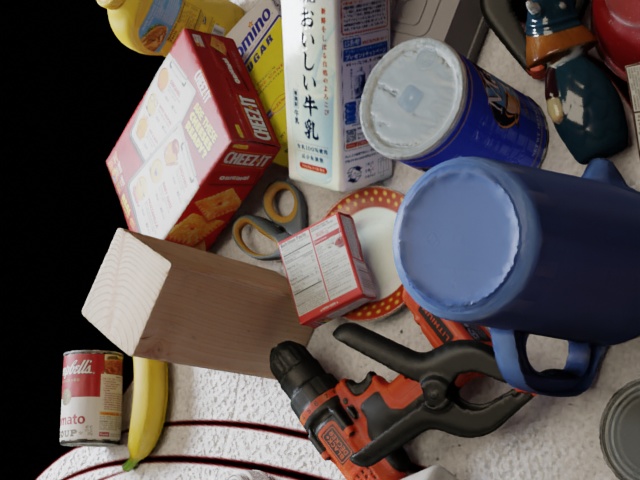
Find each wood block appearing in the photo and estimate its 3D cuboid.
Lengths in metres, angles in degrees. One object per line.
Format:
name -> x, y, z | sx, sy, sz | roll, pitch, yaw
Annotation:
wood block -> -0.106, 0.065, 1.008 | 0.090, 0.205, 0.091 | 31, 99, 42

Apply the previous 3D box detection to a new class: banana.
banana -> -0.195, 0.153, 1.173 | 0.070, 0.037, 0.198 | -10, 71, 37

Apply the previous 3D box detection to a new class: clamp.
clamp -> 0.089, 0.112, 0.863 | 0.172, 0.039, 0.120 | -16, 96, 18
clamp -> 0.196, -0.248, 0.936 | 0.165, 0.036, 0.210 | -10, 80, 15

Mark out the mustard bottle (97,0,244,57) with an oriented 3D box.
mustard bottle -> -0.172, -0.245, 1.161 | 0.058, 0.191, 0.096 | 31, 98, 41

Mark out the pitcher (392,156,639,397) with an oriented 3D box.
pitcher -> 0.157, 0.020, 0.772 | 0.145, 0.242, 0.149 | -44, 61, 25

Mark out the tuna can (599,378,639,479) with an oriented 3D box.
tuna can -> 0.254, 0.146, 0.793 | 0.086, 0.033, 0.086 | -13, 70, 38

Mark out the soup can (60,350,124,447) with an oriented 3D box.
soup can -> -0.256, 0.179, 1.198 | 0.069, 0.068, 0.102 | -12, 71, 38

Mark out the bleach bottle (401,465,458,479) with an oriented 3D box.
bleach bottle -> 0.031, 0.278, 0.918 | 0.251, 0.068, 0.102 | -34, 102, 36

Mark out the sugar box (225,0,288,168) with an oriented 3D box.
sugar box -> -0.044, -0.171, 1.129 | 0.093, 0.048, 0.176 | -44, 55, 23

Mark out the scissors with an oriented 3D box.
scissors -> -0.007, 0.001, 1.069 | 0.202, 0.016, 0.096 | 21, 87, 36

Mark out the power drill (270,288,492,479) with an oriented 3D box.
power drill -> 0.054, 0.116, 0.945 | 0.188, 0.057, 0.184 | -50, 64, 21

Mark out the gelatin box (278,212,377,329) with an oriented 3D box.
gelatin box -> 0.006, 0.028, 1.001 | 0.073, 0.030, 0.089 | -28, 64, 26

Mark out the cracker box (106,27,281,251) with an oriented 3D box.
cracker box -> -0.140, -0.090, 1.141 | 0.214, 0.071, 0.164 | -50, 50, 37

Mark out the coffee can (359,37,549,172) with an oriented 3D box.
coffee can -> 0.116, -0.100, 0.908 | 0.103, 0.140, 0.103 | -13, 70, 37

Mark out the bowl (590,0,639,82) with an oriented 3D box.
bowl -> 0.280, -0.204, 0.854 | 0.162, 0.055, 0.162 | -12, 71, 38

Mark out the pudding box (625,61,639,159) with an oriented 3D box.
pudding box -> 0.294, -0.099, 0.806 | 0.114, 0.039, 0.090 | -5, 99, 41
